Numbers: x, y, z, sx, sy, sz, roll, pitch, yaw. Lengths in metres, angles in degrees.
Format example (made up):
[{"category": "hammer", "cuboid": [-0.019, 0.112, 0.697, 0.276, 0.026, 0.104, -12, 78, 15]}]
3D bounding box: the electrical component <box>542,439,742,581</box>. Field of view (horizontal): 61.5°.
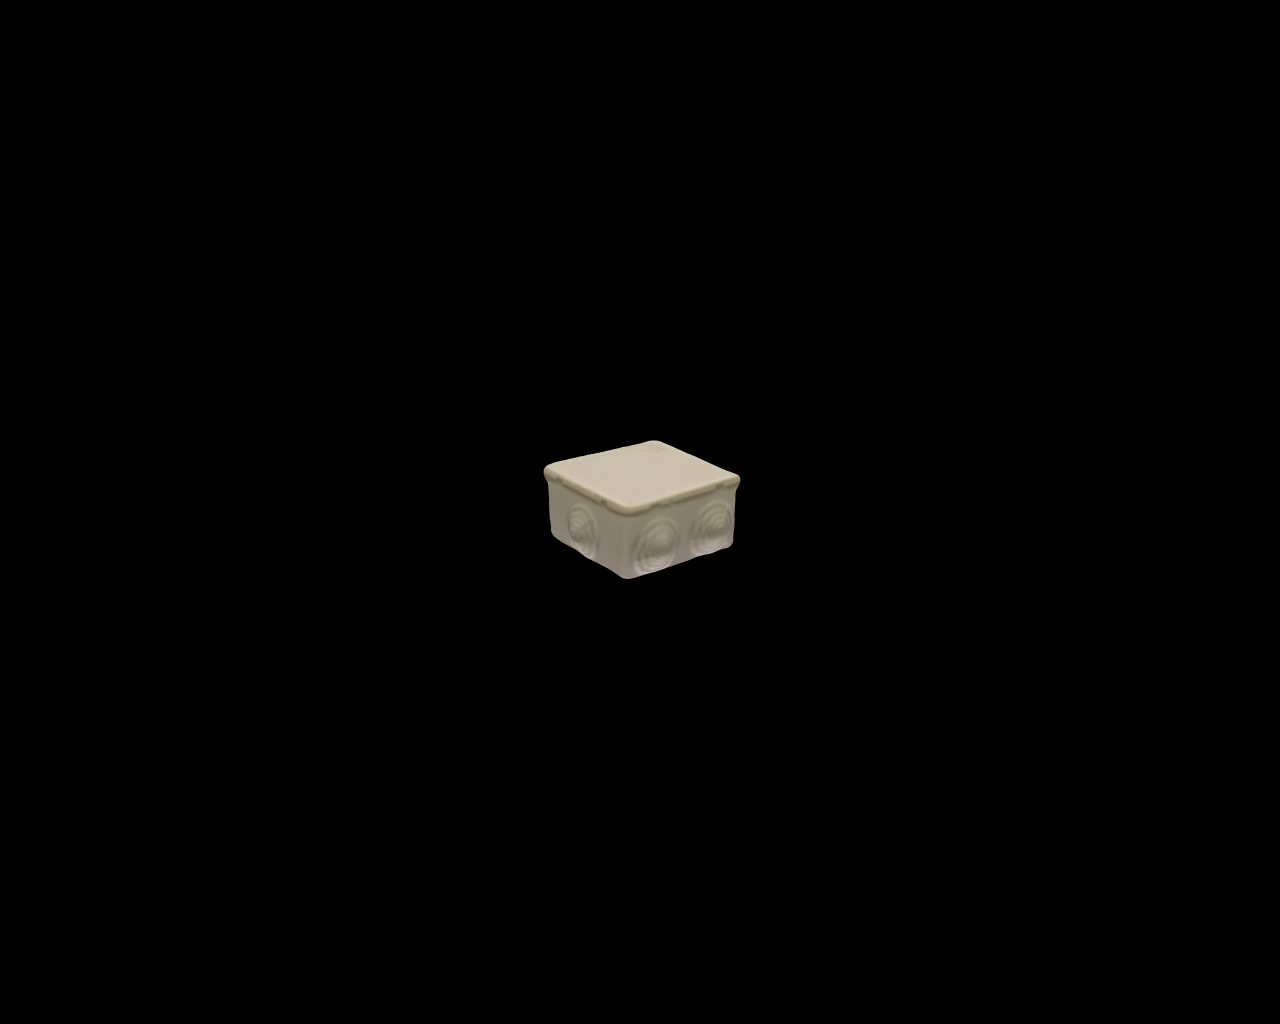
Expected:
[{"category": "electrical component", "cuboid": [0.001, -0.003, 0.650, 0.100, 0.048, 0.100, -16, 27, -34]}]
